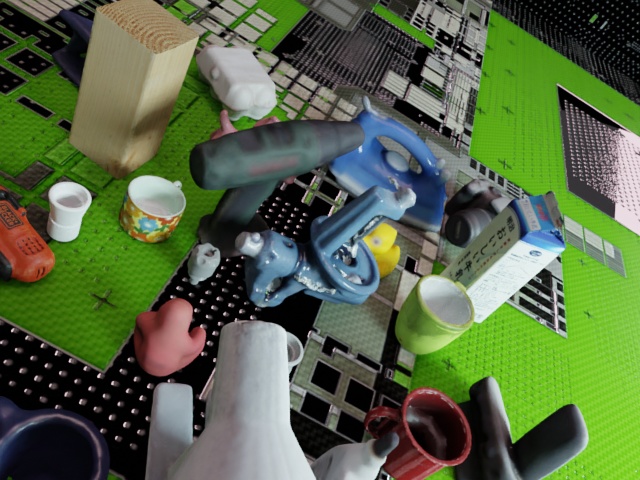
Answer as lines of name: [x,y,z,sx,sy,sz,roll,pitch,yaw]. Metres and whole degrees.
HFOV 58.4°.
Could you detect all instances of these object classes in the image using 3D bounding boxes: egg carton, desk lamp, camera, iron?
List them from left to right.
desk lamp: [-0.083,0.178,0.493,0.118,0.213,0.203,12,46,-24]
egg carton: [-0.146,-0.274,0.985,0.107,0.069,0.150,-15,61,-42]
iron: [0.136,-0.130,0.985,0.258,0.141,0.119,34,41,-2]
camera: [0.287,-0.044,1.036,0.137,0.100,0.143,-9,57,-39]

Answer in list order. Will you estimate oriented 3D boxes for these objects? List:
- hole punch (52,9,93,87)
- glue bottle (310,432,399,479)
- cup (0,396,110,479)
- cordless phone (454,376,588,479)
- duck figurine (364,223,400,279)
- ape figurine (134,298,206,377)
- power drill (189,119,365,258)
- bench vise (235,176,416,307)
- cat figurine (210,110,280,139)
hole punch: [-0.331,-0.288,0.858,0.108,0.091,0.101,45,42,11]
glue bottle: [0.027,0.226,0.553,0.037,0.173,0.078,32,41,-3]
cup: [-0.237,0.190,0.469,0.117,0.095,0.092,44,42,10]
cordless phone: [0.246,0.223,0.693,0.094,0.185,0.147,16,44,-21]
duck figurine: [0.084,0.010,0.861,0.105,0.086,0.077,3,50,-32]
ape figurine: [-0.159,0.097,0.611,0.078,0.092,0.076,33,41,-2]
power drill: [-0.070,-0.072,0.741,0.230,0.208,0.075,-11,58,-40]
bench vise: [0.012,0.012,0.708,0.208,0.219,0.121,-8,56,-38]
cat figurine: [-0.100,-0.154,0.867,0.128,0.117,0.067,23,42,-14]
